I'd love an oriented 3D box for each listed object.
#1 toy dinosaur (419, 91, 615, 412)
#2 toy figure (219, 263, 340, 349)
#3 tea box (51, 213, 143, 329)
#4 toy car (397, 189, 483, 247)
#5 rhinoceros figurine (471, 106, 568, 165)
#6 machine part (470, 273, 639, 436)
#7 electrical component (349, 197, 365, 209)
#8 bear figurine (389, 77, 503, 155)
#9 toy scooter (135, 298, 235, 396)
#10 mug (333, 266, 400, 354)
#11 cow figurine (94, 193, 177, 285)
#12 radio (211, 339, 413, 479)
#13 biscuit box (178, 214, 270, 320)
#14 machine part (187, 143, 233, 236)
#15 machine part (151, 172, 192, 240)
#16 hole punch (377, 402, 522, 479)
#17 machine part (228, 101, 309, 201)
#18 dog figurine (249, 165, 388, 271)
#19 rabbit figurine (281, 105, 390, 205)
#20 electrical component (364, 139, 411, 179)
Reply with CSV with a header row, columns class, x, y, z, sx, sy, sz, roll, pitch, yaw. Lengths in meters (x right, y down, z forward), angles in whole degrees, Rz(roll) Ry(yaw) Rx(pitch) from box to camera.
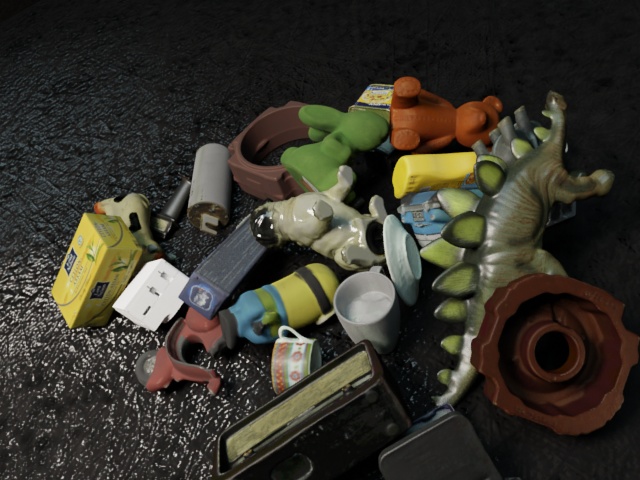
class,x,y,z,sx,sy,sz,roll,pitch,yaw
toy dinosaur,0.231,0.022,0.678,0.199,0.105,0.471,17,82,-5
toy figure,-0.052,0.093,0.760,0.180,0.089,0.082,-15,46,-23
tea box,-0.369,0.052,0.882,0.098,0.068,0.169,43,114,32
toy car,0.192,-0.023,0.777,0.161,0.102,0.109,-7,2,-40
rhinoceros figurine,0.309,-0.137,0.808,0.190,0.073,0.112,-23,73,-46
machine part,0.258,0.123,0.601,0.179,0.056,0.179,0,88,0
electrical component,0.028,-0.050,0.925,0.094,0.021,0.063,-38,49,-14
bear figurine,0.213,-0.192,0.880,0.196,0.132,0.120,4,91,4
toy scooter,-0.170,0.155,0.784,0.135,0.075,0.184,21,62,31
mug,0.071,0.096,0.722,0.081,0.107,0.109,-3,46,18
cow figurine,-0.333,0.000,0.967,0.127,0.085,0.195,-24,59,14
radio,-0.012,0.218,0.616,0.230,0.073,0.131,-34,8,-1
biscuit box,-0.133,0.036,0.818,0.063,0.059,0.203,36,31,-1
machine part,-0.206,-0.103,1.020,0.079,0.079,0.243,-12,48,10
machine part,-0.286,-0.065,1.038,0.084,0.039,0.139,10,67,38
hole punch,0.128,0.251,0.589,0.142,0.092,0.115,-28,85,-5
machine part,-0.058,-0.168,1.018,0.201,0.087,0.201,24,60,35
dog figurine,-0.001,-0.006,0.801,0.191,0.172,0.121,-20,19,49
rabbit figurine,0.032,-0.148,0.882,0.170,0.121,0.159,-44,68,-8
electrical component,0.143,-0.171,0.971,0.075,0.047,0.119,31,65,37
